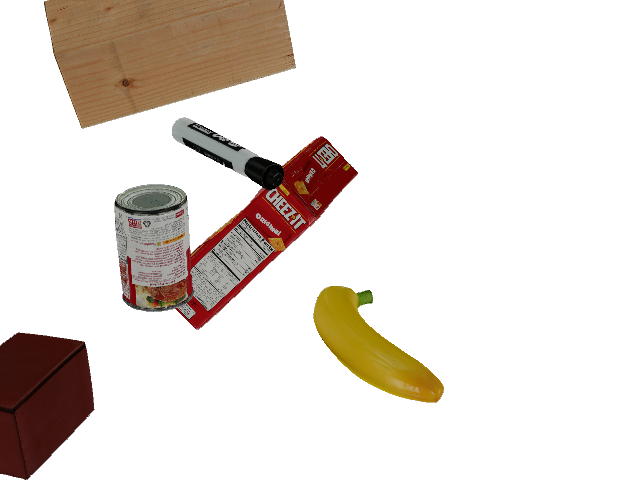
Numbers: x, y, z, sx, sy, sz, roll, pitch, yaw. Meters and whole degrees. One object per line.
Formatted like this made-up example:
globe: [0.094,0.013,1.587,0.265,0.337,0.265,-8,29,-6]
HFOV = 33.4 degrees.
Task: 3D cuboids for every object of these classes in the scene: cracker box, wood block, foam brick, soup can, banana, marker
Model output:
cracker box: [-0.071,-0.012,1.230,0.214,0.072,0.164,-43,4,27]
wood block: [-0.137,-0.189,0.984,0.206,0.091,0.090,-17,47,-6]
foam brick: [-0.184,0.100,0.660,0.053,0.051,0.078,7,28,21]
soup can: [-0.156,0.006,1.000,0.068,0.102,0.068,0,24,0]
banana: [0.035,0.075,0.857,0.069,0.037,0.198,-5,22,-13]
marker: [-0.065,-0.061,0.741,0.020,0.020,0.121,0,20,-41]
